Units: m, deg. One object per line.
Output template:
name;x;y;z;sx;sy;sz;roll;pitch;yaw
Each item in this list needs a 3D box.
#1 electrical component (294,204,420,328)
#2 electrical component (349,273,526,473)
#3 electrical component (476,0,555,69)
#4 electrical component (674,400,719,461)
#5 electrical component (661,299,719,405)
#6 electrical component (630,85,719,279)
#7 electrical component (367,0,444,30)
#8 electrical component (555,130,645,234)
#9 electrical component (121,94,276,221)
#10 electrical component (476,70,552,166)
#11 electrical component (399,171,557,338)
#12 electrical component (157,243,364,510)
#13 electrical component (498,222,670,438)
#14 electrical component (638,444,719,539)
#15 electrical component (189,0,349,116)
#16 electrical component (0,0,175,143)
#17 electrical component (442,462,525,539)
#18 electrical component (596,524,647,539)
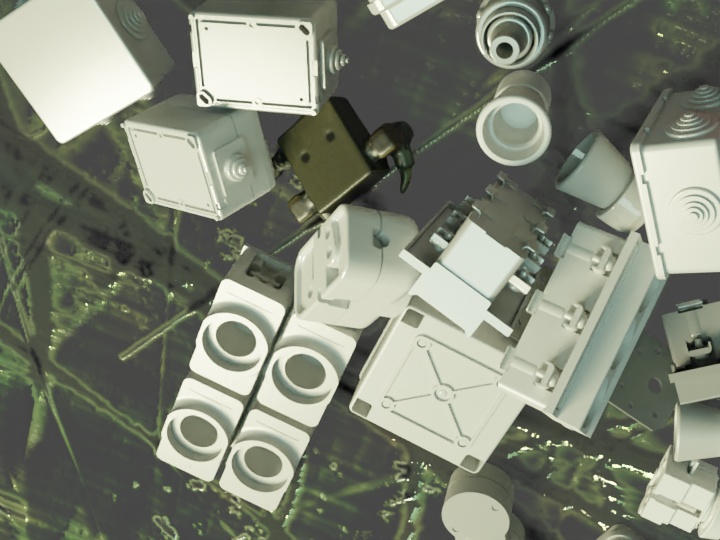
electrical component;0.000;0.000;0.720;0.059;0.053;0.095;10;153;-22
electrical component;0.064;0.073;0.768;0.109;0.056;0.108;27;122;-1
electrical component;0.089;-0.139;0.637;0.048;0.062;0.048;7;121;12
electrical component;0.248;0.113;0.746;0.055;0.045;0.045;2;119;14
electrical component;0.260;0.041;0.686;0.121;0.079;0.063;-16;82;23
electrical component;0.201;-0.054;0.634;0.048;0.099;0.099;-3;119;32
electrical component;0.042;-0.185;0.594;0.078;0.113;0.057;-25;107;26
electrical component;0.158;-0.055;0.676;0.055;0.045;0.045;34;122;-6
electrical component;-0.099;-0.077;0.710;0.096;0.061;0.061;15;129;41
electrical component;0.097;-0.096;0.657;0.044;0.065;0.044;7;120;12
electrical component;0.080;-0.014;0.671;0.079;0.121;0.063;37;114;4
electrical component;-0.076;0.088;0.814;0.105;0.060;0.186;25;122;1
electrical component;0.142;0.036;0.686;0.063;0.079;0.121;25;85;25
electrical component;0.240;0.164;0.778;0.055;0.048;0.066;24;123;10
electrical component;-0.051;-0.138;0.677;0.096;0.061;0.061;7;122;13
electrical component;-0.185;-0.146;0.718;0.100;0.048;0.099;-24;110;26
electrical component;0.098;0.226;0.836;0.052;0.073;0.138;-6;117;19
electrical component;0.195;0.261;0.839;0.078;0.057;0.113;35;122;-6
